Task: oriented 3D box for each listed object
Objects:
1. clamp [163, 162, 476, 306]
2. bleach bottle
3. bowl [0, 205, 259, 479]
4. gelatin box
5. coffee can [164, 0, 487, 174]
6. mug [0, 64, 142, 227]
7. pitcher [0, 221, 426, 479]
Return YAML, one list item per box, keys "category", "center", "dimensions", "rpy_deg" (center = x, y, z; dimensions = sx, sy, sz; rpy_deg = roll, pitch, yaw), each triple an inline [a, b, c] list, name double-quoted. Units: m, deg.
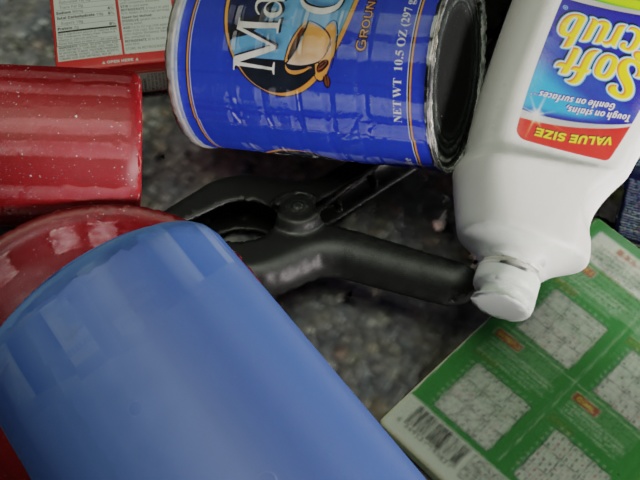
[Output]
- category: "clamp"
  center: [-0.004, 0.001, 0.552]
  dimensions: [0.171, 0.039, 0.120]
  rpy_deg: [-15, 41, -11]
- category: "bleach bottle"
  center: [0.134, -0.071, 0.549]
  dimensions: [0.102, 0.068, 0.250]
  rpy_deg: [26, 66, -9]
- category: "bowl"
  center: [-0.099, 0.065, 0.497]
  dimensions: [0.162, 0.055, 0.162]
  rpy_deg: [3, 58, -4]
- category: "gelatin box"
  center: [-0.120, -0.126, 0.629]
  dimensions: [0.073, 0.030, 0.089]
  rpy_deg: [-8, 59, -9]
- category: "coffee can"
  center: [0.006, -0.092, 0.553]
  dimensions: [0.140, 0.103, 0.102]
  rpy_deg: [8, 56, 21]
- category: "mug"
  center: [-0.135, -0.052, 0.555]
  dimensions: [0.081, 0.093, 0.117]
  rpy_deg: [0, 22, -12]
- category: "pitcher"
  center: [-0.024, 0.120, 0.377]
  dimensions: [0.243, 0.145, 0.149]
  rpy_deg: [52, 33, 17]
